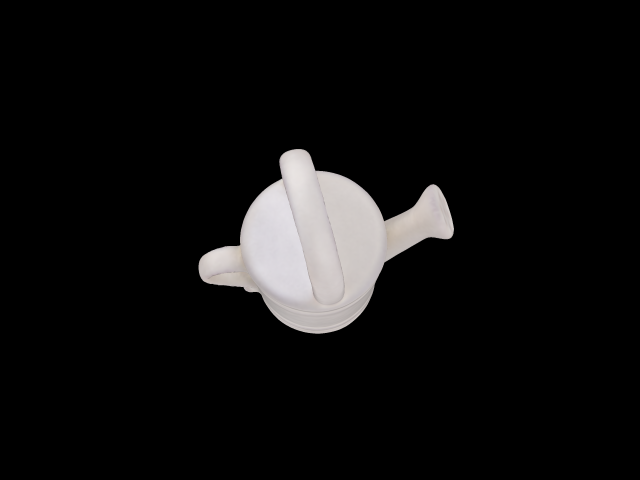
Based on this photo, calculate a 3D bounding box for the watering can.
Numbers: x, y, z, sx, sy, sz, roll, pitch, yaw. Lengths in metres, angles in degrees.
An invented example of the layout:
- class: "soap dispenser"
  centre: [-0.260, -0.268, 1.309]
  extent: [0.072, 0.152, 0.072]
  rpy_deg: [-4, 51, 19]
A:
- class: "watering can"
  centre: [0.003, -0.001, 0.401]
  extent: [0.173, 0.194, 0.101]
  rpy_deg: [-33, 76, -9]
